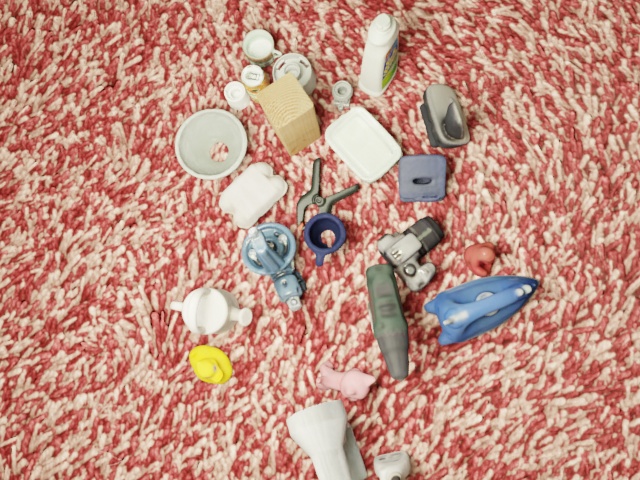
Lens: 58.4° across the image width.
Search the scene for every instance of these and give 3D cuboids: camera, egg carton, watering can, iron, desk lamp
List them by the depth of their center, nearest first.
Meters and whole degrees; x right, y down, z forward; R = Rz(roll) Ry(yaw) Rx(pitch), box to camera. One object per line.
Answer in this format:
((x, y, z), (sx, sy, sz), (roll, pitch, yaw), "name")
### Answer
((0.022, 0.420, 1.155), (0.118, 0.213, 0.203), (-21, 82, 2), "desk lamp")
((0.357, 0.131, 1.202), (0.258, 0.141, 0.118), (-23, 81, 1), "iron")
((-0.233, 0.150, 1.218), (0.173, 0.194, 0.101), (-14, 82, 3), "watering can")
((0.212, 0.022, 1.248), (0.137, 0.101, 0.143), (-38, 81, -1), "camera")
((-0.153, -0.104, 1.307), (0.107, 0.069, 0.150), (44, 88, 8), "egg carton")

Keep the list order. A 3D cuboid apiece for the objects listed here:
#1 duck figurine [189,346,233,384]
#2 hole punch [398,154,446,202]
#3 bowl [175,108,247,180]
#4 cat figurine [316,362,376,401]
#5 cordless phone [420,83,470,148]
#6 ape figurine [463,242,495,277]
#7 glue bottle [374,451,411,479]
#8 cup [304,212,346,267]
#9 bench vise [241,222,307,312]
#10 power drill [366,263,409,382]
((-0.247, 0.277, 1.258), (0.104, 0.086, 0.077), (37, 87, 8), "duck figurine")
((0.228, -0.135, 1.271), (0.108, 0.091, 0.101), (-1, 83, 4), "hole punch")
((-0.244, -0.213, 1.326), (0.167, 0.075, 0.167), (-1, 83, 4), "bowl")
((0.052, 0.304, 1.216), (0.127, 0.118, 0.067), (8, 83, 6), "cat figurine")
((0.278, -0.283, 1.239), (0.094, 0.185, 0.147), (-19, 82, 2), "cordless phone")
((0.352, 0.036, 1.239), (0.076, 0.092, 0.078), (37, 87, 8), "ape figurine")
((0.149, 0.469, 1.159), (0.078, 0.173, 0.037), (-11, 82, 3), "glue bottle")
((0.012, 0.005, 1.268), (0.091, 0.095, 0.118), (9, 84, 6), "cup")
((-0.087, 0.042, 1.208), (0.121, 0.220, 0.207), (-44, 82, -2), "bench vise")
((0.142, 0.166, 1.180), (0.075, 0.208, 0.230), (-12, 82, 3), "power drill")
